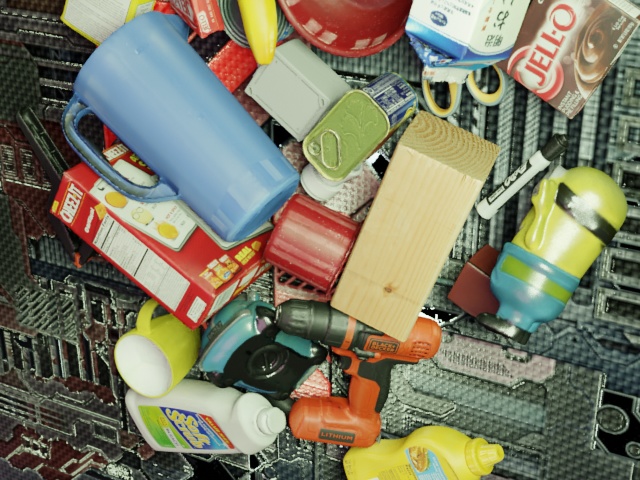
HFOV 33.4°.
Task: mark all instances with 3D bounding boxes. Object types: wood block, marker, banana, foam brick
[{"bbox_3d":[0.094,-0.012,1.079,0.091,0.090,0.206,27,124,6],"label":"wood block"},{"bbox_3d":[0.199,-0.063,1.043,0.020,0.020,0.121,47,127,3],"label":"marker"},{"bbox_3d":[-0.082,-0.269,1.058,0.198,0.037,0.070,62,149,18],"label":"banana"},{"bbox_3d":[0.180,0.052,1.089,0.078,0.051,0.053,35,127,12],"label":"foam brick"}]

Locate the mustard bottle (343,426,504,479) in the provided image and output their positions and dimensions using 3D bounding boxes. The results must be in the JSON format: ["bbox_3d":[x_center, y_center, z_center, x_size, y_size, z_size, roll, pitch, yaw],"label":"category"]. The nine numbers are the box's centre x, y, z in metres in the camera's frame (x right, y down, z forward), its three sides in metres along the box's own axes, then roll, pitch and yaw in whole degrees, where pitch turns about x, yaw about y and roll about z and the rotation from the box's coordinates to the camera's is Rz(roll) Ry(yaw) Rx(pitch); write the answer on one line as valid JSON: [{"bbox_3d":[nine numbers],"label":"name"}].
[{"bbox_3d":[0.124,0.261,1.218,0.192,0.058,0.096,-22,102,36],"label":"mustard bottle"}]

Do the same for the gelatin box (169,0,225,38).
[{"bbox_3d":[-0.136,-0.259,1.102,0.089,0.030,0.073,49,160,46],"label":"gelatin box"}]

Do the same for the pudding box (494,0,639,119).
[{"bbox_3d":[0.224,-0.180,0.959,0.090,0.039,0.114,38,126,11],"label":"pudding box"}]

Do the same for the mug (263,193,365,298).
[{"bbox_3d":[-0.008,0.001,1.142,0.081,0.117,0.093,27,97,2],"label":"mug"}]

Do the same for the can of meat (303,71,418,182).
[{"bbox_3d":[0.043,-0.116,1.069,0.057,0.083,0.102,47,127,3],"label":"can of meat"}]

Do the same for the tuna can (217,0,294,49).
[{"bbox_3d":[-0.063,-0.242,1.103,0.086,0.033,0.086,13,119,25],"label":"tuna can"}]

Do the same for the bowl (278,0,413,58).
[{"bbox_3d":[0.035,-0.260,1.022,0.162,0.055,0.162,13,119,25],"label":"bowl"}]

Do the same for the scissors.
[{"bbox_3d":[0.138,-0.210,1.011,0.096,0.016,0.202,14,119,23],"label":"scissors"}]

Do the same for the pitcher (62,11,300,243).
[{"bbox_3d":[-0.146,-0.109,1.141,0.243,0.144,0.149,47,123,5],"label":"pitcher"}]

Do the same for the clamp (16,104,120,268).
[{"bbox_3d":[-0.293,-0.061,1.324,0.165,0.036,0.210,10,119,26],"label":"clamp"}]

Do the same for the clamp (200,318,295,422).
[{"bbox_3d":[-0.090,0.165,1.312,0.120,0.039,0.171,-11,110,34],"label":"clamp"}]

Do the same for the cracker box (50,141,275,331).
[{"bbox_3d":[-0.165,-0.017,1.190,0.214,0.164,0.072,38,127,8],"label":"cracker box"}]

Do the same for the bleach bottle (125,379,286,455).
[{"bbox_3d":[-0.135,0.213,1.310,0.251,0.068,0.102,-10,111,48],"label":"bleach bottle"}]

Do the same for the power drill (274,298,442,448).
[{"bbox_3d":[0.023,0.146,1.182,0.184,0.057,0.188,11,128,-10],"label":"power drill"}]

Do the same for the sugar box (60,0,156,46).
[{"bbox_3d":[-0.218,-0.297,1.162,0.093,0.048,0.176,34,122,12],"label":"sugar box"}]
